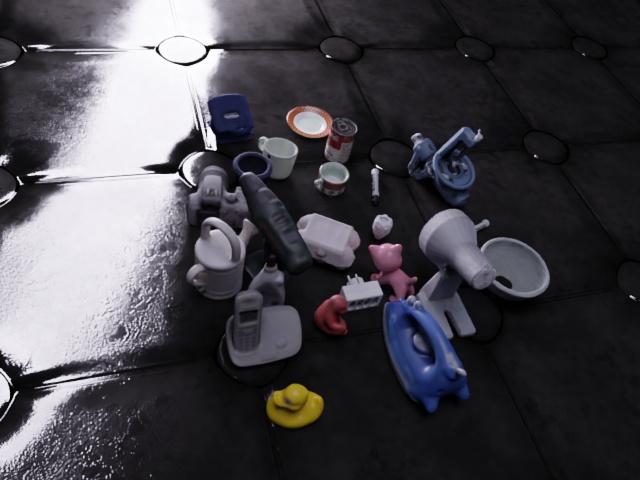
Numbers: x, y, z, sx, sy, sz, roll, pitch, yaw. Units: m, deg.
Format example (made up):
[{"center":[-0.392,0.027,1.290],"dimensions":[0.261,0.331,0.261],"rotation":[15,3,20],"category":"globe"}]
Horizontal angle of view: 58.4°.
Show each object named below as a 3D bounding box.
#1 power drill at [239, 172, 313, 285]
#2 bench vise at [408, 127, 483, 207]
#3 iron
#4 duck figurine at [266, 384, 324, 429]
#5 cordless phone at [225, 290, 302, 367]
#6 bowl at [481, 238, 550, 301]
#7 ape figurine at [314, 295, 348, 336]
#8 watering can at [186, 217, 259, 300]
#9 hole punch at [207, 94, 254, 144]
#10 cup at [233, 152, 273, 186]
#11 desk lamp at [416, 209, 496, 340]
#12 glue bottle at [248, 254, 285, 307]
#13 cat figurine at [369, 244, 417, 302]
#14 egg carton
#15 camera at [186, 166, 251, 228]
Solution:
[{"center":[-0.104,0.002,1.173],"dimensions":[0.076,0.208,0.229],"rotation":[-26,62,-29],"category":"power drill"},{"center":[0.309,-0.209,1.432],"dimensions":[0.207,0.220,0.122],"rotation":[32,52,13],"category":"bench vise"},{"center":[0.204,0.197,1.132],"dimensions":[0.119,0.141,0.257],"rotation":[-13,56,-22],"category":"iron"},{"center":[-0.042,0.291,1.035],"dimensions":[0.105,0.086,0.077],"rotation":[2,51,-11],"category":"duck figurine"},{"center":[-0.101,0.152,1.067],"dimensions":[0.148,0.185,0.094],"rotation":[-10,55,-20],"category":"cordless phone"},{"center":[0.435,0.080,1.324],"dimensions":[0.167,0.075,0.167],"rotation":[7,51,-8],"category":"bowl"},{"center":[0.030,0.147,1.164],"dimensions":[0.076,0.092,0.078],"rotation":[15,50,-1],"category":"ape figurine"},{"center":[-0.196,0.022,1.144],"dimensions":[0.101,0.194,0.173],"rotation":[20,50,3],"category":"watering can"},{"center":[-0.227,-0.313,1.472],"dimensions":[0.109,0.091,0.101],"rotation":[-16,57,-24],"category":"hole punch"},{"center":[-0.159,-0.135,1.343],"dimensions":[0.092,0.095,0.117],"rotation":[-4,53,-16],"category":"cup"},{"center":[0.283,0.072,1.204],"dimensions":[0.118,0.213,0.203],"rotation":[-9,54,-19],"category":"desk lamp"},{"center":[-0.102,0.083,1.130],"dimensions":[0.078,0.173,0.037],"rotation":[7,51,-7],"category":"glue bottle"},{"center":[0.160,0.061,1.246],"dimensions":[0.067,0.118,0.127],"rotation":[-32,65,-32],"category":"cat figurine"},{"center":[0.012,0.005,1.288],"dimensions":[0.150,0.069,0.107],"rotation":[19,50,3],"category":"egg carton"},{"center":[-0.226,-0.107,1.301],"dimensions":[0.143,0.101,0.136],"rotation":[4,51,-10],"category":"camera"}]
